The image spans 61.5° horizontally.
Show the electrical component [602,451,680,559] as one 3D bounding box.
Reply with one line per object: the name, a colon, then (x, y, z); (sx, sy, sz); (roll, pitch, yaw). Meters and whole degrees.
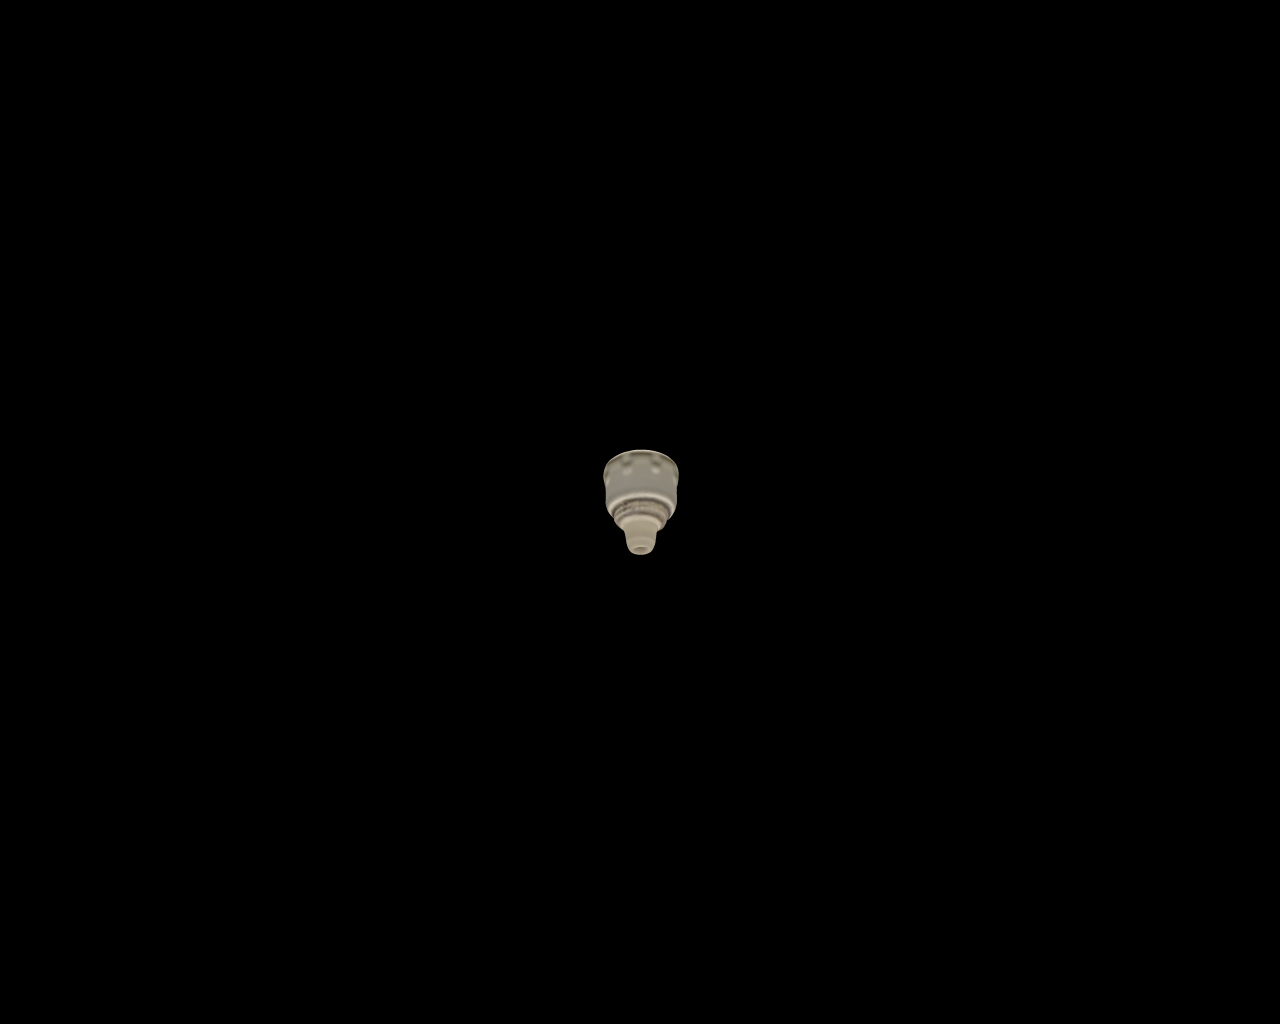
electrical component: (0.001, -0.003, 0.650); (0.048, 0.062, 0.048); (0, -31, 0)
